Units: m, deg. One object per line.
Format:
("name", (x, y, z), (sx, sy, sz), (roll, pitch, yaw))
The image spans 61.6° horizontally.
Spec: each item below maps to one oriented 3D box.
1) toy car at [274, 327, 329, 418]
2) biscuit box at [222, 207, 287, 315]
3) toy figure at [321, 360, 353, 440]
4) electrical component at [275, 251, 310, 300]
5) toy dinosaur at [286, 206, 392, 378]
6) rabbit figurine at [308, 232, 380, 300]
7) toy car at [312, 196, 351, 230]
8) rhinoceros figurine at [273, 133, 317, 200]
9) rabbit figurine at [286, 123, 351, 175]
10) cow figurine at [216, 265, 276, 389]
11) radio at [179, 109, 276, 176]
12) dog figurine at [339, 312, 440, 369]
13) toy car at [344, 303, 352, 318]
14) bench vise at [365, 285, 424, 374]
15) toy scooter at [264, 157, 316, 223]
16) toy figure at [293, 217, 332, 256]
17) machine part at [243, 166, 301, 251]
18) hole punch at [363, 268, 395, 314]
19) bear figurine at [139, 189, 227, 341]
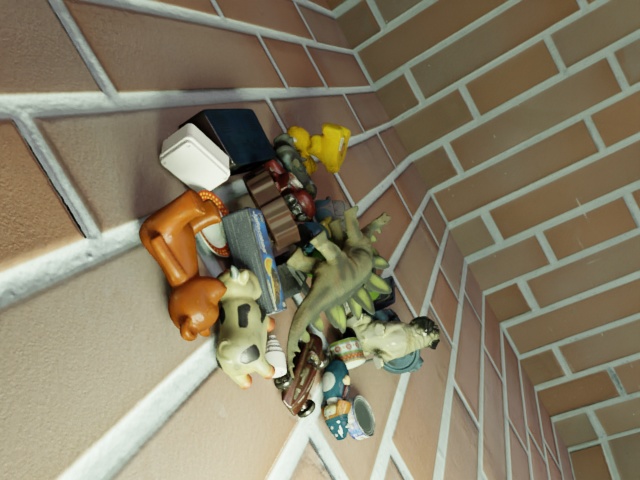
("toy car", (-0.028, 0.246, 1.018), (0.089, 0.053, 0.202), (60, 21, -16))
("biscuit box", (-0.122, 0.041, 0.995), (0.059, 0.063, 0.202), (15, 58, -71))
("toy figure", (0.031, 0.313, 1.055), (0.058, 0.064, 0.154), (11, 46, -11))
("electrical component", (-0.058, 0.089, 1.130), (0.119, 0.048, 0.075), (56, 25, -18))
("toy dinosaur", (0.038, 0.074, 1.087), (0.198, 0.105, 0.471), (49, 49, -1))
("rabbit figurine", (0.054, 0.082, 1.225), (0.170, 0.159, 0.121), (43, -31, 27))
("toy car", (0.046, -0.052, 1.442), (0.161, 0.103, 0.109), (38, 34, -42))
("rhinoceros figurine", (-0.063, -0.186, 1.392), (0.190, 0.073, 0.112), (63, 24, 0))
("rabbit figurine", (-0.015, -0.260, 1.502), (0.122, 0.173, 0.162), (-51, 156, -65))
("cow figurine", (-0.134, 0.129, 0.885), (0.127, 0.085, 0.195), (51, 25, -41))
("radio", (-0.189, -0.208, 1.151), (0.131, 0.073, 0.229), (62, 24, -4))
("dog figurine", (0.161, 0.217, 1.242), (0.190, 0.173, 0.121), (-3, 107, -40))
("toy car", (0.070, 0.123, 1.328), (0.056, 0.073, 0.202), (32, 32, -16))
("bench vise", (0.173, 0.249, 1.364), (0.223, 0.129, 0.240), (63, 18, 7))
("toy scooter", (-0.075, -0.107, 1.259), (0.183, 0.075, 0.135), (54, 11, -16))
("toy figure", (-0.005, -0.001, 1.303), (0.089, 0.082, 0.180), (63, 20, 9))
("machine part", (-0.102, -0.065, 1.112), (0.179, 0.056, 0.179), (61, -7, 13))
("hole punch", (0.132, 0.132, 1.389), (0.092, 0.116, 0.142), (35, 30, -19))
("bear figurine", (-0.187, 0.042, 0.804), (0.196, 0.132, 0.120), (61, 3, 11))
